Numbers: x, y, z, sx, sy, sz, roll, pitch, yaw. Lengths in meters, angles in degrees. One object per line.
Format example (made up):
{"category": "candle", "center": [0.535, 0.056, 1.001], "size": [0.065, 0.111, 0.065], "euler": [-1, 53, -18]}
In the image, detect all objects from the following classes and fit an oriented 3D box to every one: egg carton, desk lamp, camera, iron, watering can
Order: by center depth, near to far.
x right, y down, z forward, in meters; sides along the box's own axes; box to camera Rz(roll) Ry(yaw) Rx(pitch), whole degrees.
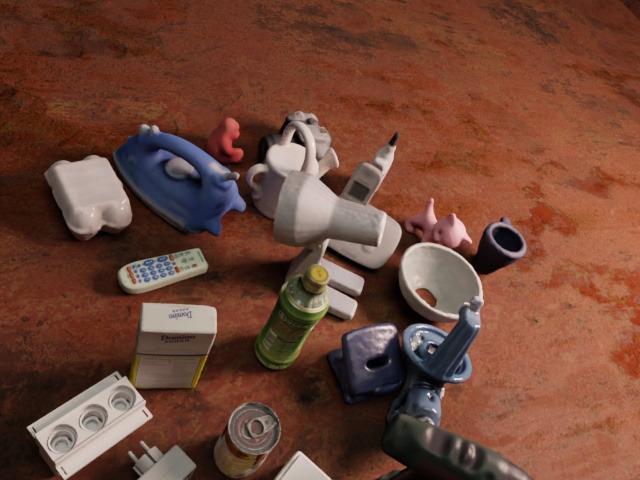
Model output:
{"category": "egg carton", "center": [-0.375, -0.071, 0.933], "size": [0.107, 0.069, 0.150], "euler": [-18, 62, -35]}
{"category": "desk lamp", "center": [0.009, 0.003, 0.947], "size": [0.203, 0.213, 0.118], "euler": [25, 46, -3]}
{"category": "iron", "center": [-0.249, -0.125, 0.986], "size": [0.258, 0.141, 0.119], "euler": [33, 46, 4]}
{"category": "watering can", "center": [-0.049, -0.136, 1.051], "size": [0.101, 0.194, 0.173], "euler": [43, 48, 14]}
{"category": "camera", "center": [-0.055, -0.199, 1.165], "size": [0.137, 0.100, 0.143], "euler": [-4, 54, -27]}

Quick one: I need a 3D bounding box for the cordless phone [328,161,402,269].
{"category": "cordless phone", "center": [0.090, -0.046, 1.045], "size": [0.147, 0.185, 0.094], "euler": [28, 46, -1]}

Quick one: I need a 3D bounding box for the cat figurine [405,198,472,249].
{"category": "cat figurine", "center": [0.240, -0.025, 1.143], "size": [0.067, 0.117, 0.127], "euler": [-9, 57, -30]}

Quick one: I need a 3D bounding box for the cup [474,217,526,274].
{"category": "cup", "center": [0.360, 0.015, 1.181], "size": [0.092, 0.095, 0.118], "euler": [22, 47, -6]}

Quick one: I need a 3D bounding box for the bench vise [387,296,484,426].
{"category": "bench vise", "center": [0.190, 0.195, 0.865], "size": [0.122, 0.219, 0.207], "euler": [11, 49, -16]}

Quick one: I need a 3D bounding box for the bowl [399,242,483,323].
{"category": "bowl", "center": [0.211, 0.091, 1.063], "size": [0.168, 0.074, 0.167], "euler": [13, 48, -15]}

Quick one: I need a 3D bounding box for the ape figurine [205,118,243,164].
{"category": "ape figurine", "center": [-0.181, -0.196, 1.111], "size": [0.076, 0.092, 0.077], "euler": [-1, 53, -25]}

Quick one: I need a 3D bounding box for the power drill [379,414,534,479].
{"category": "power drill", "center": [0.170, 0.325, 0.755], "size": [0.229, 0.208, 0.076], "euler": [31, 46, 2]}

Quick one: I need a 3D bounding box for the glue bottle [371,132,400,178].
{"category": "glue bottle", "center": [0.120, -0.151, 1.155], "size": [0.037, 0.173, 0.078], "euler": [33, 47, 5]}

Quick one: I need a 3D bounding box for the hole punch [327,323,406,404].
{"category": "hole punch", "center": [0.082, 0.194, 0.906], "size": [0.109, 0.091, 0.101], "euler": [-7, 56, -29]}
